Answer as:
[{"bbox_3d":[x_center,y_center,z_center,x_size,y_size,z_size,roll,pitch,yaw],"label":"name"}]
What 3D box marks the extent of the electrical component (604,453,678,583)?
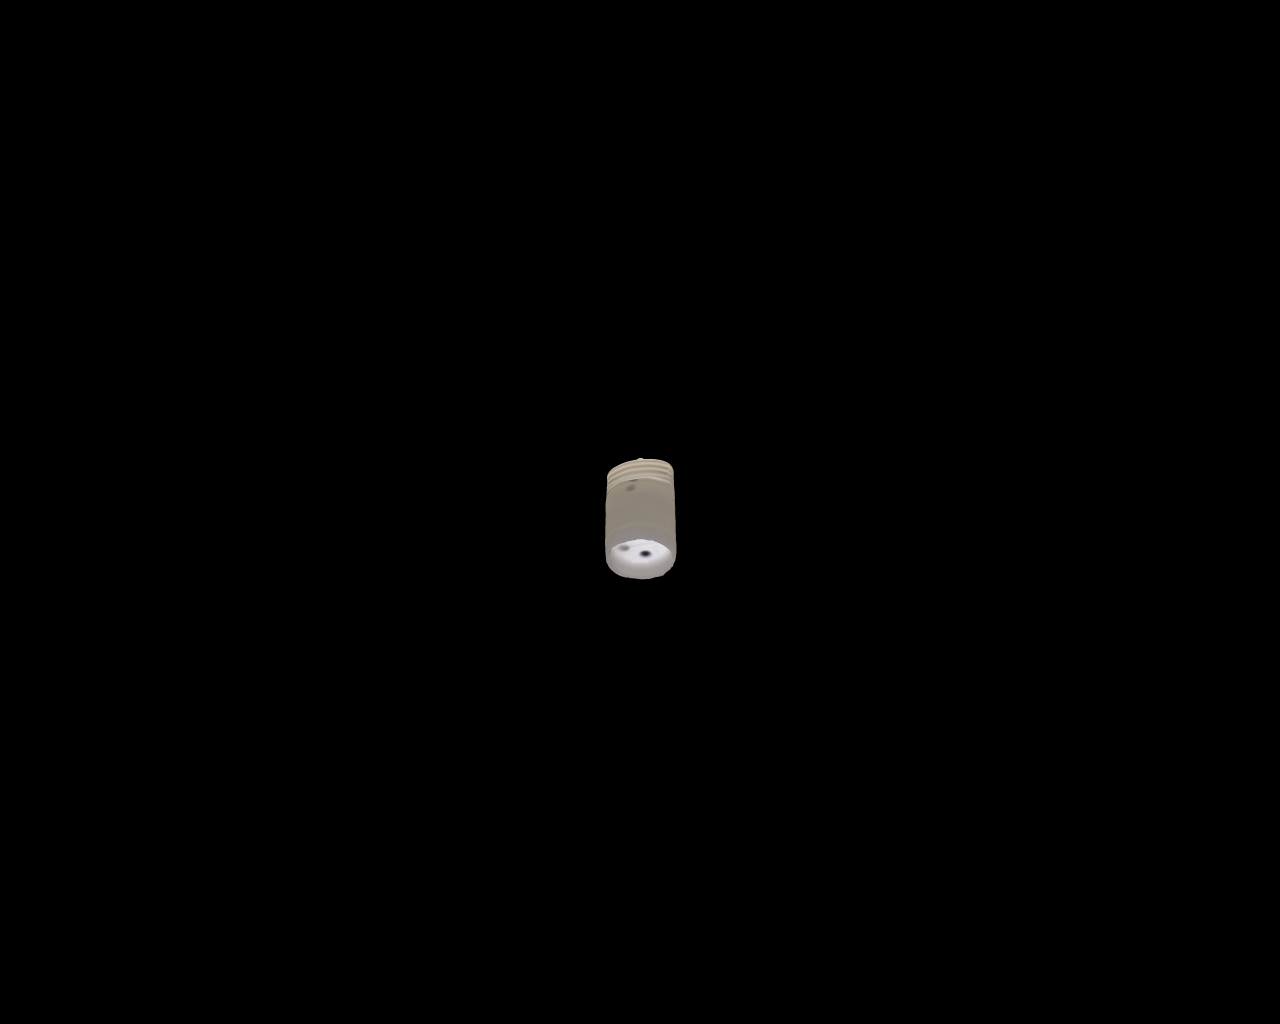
[{"bbox_3d":[0.001,-0.003,0.650,0.043,0.081,0.043,0,-39,0],"label":"electrical component"}]
